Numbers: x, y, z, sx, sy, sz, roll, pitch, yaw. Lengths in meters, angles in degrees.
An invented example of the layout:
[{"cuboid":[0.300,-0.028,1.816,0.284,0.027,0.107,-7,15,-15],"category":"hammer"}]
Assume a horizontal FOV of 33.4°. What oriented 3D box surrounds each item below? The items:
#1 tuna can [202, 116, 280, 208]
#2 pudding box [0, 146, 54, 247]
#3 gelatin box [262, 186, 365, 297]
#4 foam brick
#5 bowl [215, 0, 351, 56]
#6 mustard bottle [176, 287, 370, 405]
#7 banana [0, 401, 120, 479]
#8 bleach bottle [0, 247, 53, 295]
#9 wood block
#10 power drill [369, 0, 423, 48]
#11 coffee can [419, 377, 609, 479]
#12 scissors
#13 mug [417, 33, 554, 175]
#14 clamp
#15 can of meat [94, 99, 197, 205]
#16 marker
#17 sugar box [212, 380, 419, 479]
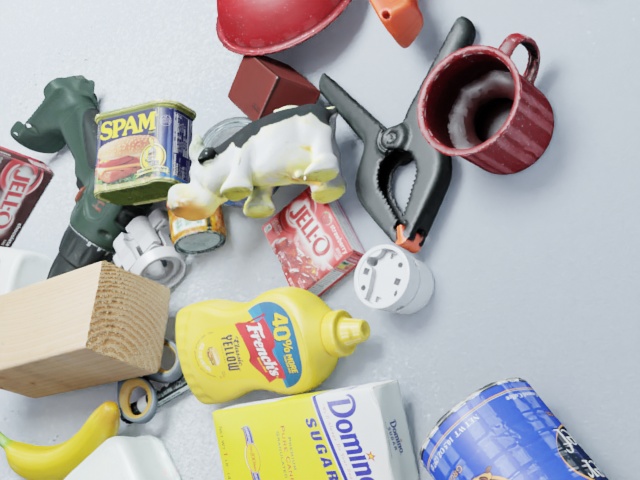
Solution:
[{"cuboid":[-0.077,-0.077,1.038,0.086,0.033,0.086,-3,69,7],"category":"tuna can"},{"cuboid":[-0.378,-0.052,1.245,0.039,0.089,0.113,44,104,39],"category":"pudding box"},{"cuboid":[-0.007,0.001,0.987,0.073,0.030,0.089,-40,57,21],"category":"gelatin box"},{"cuboid":[-0.046,-0.141,1.032,0.078,0.051,0.053,48,118,50],"category":"foam brick"},{"cuboid":[-0.042,-0.255,1.038,0.162,0.055,0.162,-16,47,18],"category":"bowl"},{"cuboid":[-0.040,0.093,0.962,0.192,0.058,0.096,-11,92,33],"category":"mustard bottle"},{"cuboid":[-0.266,0.215,1.099,0.198,0.069,0.037,-19,23,33],"category":"banana"},{"cuboid":[-0.415,0.056,1.259,0.251,0.068,0.102,2,78,40],"category":"bleach bottle"},{"cuboid":[-0.255,0.096,1.079,0.207,0.090,0.091,-17,58,40],"category":"wood block"},{"cuboid":[0.129,-0.251,0.929,0.188,0.057,0.184,-32,52,13],"category":"power drill"},{"cuboid":[0.152,0.184,0.767,0.103,0.102,0.140,-49,53,15],"category":"coffee can"},{"cuboid":[-0.211,0.134,1.096,0.202,0.016,0.096,0,67,43],"category":"scissors"},{"cuboid":[0.145,-0.113,0.874,0.093,0.081,0.117,28,94,39],"category":"mug"},{"cuboid":[0.079,-0.093,0.947,0.165,0.036,0.210,-25,59,30],"category":"clamp"},{"cuboid":[-0.173,-0.083,1.048,0.102,0.057,0.084,-8,72,28],"category":"can of meat"},{"cuboid":[-0.154,0.153,1.060,0.121,0.020,0.020,-32,60,26],"category":"marker"},{"cuboid":[-0.007,0.178,0.914,0.177,0.048,0.093,-16,84,36],"category":"sugar box"}]
